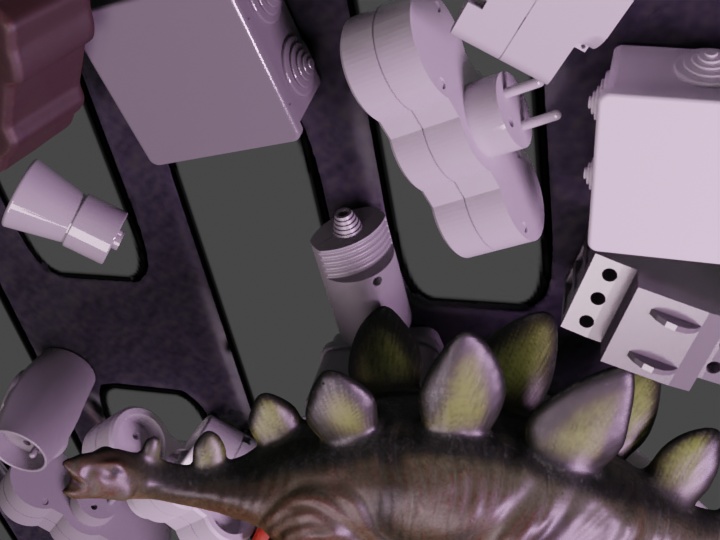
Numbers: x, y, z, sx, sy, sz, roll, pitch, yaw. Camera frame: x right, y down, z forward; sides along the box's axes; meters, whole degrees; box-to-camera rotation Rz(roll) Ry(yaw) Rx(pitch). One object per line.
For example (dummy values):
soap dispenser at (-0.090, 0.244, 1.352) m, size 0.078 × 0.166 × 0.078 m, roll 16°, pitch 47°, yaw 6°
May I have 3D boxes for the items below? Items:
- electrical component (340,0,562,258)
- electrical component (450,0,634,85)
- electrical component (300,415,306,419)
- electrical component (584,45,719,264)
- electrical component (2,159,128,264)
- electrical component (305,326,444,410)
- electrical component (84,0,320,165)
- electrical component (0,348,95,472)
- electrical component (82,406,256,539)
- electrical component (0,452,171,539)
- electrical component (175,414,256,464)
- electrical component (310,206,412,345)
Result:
electrical component at (0.056, -0.070, 0.503) m, size 0.074 × 0.052 × 0.138 m, roll -15°, pitch 125°, yaw 31°
electrical component at (0.085, -0.128, 0.439) m, size 0.056 × 0.050 × 0.089 m, roll 27°, pitch 136°, yaw -5°
electrical component at (-0.026, 0.130, 0.729) m, size 0.066 × 0.048 × 0.055 m, roll -9°, pitch 136°, yaw 27°
electrical component at (0.152, -0.052, 0.486) m, size 0.100 × 0.048 × 0.099 m, roll 7°, pitch 134°, yaw 15°
electrical component at (-0.171, -0.031, 0.633) m, size 0.065 × 0.044 × 0.044 m, roll 27°, pitch 135°, yaw -12°
electrical component at (0.024, 0.093, 0.667) m, size 0.078 × 0.057 × 0.113 m, roll -6°, pitch 129°, yaw 25°
electrical component at (-0.076, -0.105, 0.521) m, size 0.100 × 0.048 × 0.099 m, roll -7°, pitch 129°, yaw 26°
electrical component at (-0.224, 0.108, 0.759) m, size 0.044 × 0.077 × 0.079 m, roll 20°, pitch 135°, yaw 1°
electrical component at (-0.149, 0.162, 0.799) m, size 0.138 × 0.052 × 0.074 m, roll 42°, pitch 132°, yaw -20°
electrical component at (-0.210, 0.184, 0.843) m, size 0.138 × 0.052 × 0.073 m, roll 32°, pitch 134°, yaw -11°
electrical component at (-0.100, 0.135, 0.755) m, size 0.047 × 0.055 × 0.055 m, roll 35°, pitch 134°, yaw -8°
electrical component at (0.000, 0.000, 0.597) m, size 0.043 × 0.043 × 0.081 m, roll 0°, pitch 131°, yaw 20°
